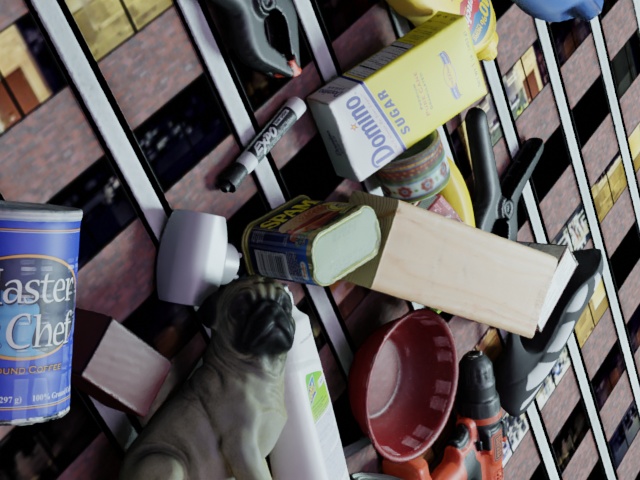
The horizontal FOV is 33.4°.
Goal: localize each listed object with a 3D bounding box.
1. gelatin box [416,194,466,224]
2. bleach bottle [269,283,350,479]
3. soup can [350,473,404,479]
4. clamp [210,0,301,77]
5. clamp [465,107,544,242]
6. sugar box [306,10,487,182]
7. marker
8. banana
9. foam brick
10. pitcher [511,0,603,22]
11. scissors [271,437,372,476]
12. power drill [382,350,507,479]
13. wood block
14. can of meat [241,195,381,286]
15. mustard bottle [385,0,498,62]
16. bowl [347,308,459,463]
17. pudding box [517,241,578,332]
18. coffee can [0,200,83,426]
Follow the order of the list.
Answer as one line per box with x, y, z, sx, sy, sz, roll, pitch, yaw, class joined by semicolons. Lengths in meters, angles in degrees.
0.125;0.004;1.138;0.073;0.030;0.089;-50;118;-7;gelatin box
-0.018;0.161;0.970;0.102;0.068;0.251;-49;130;-74;bleach bottle
0.057;0.299;1.106;0.068;0.069;0.102;8;89;-49;soup can
-0.066;-0.203;0.908;0.120;0.039;0.171;-45;128;-34;clamp
0.212;-0.042;1.254;0.164;0.036;0.210;3;92;-50;clamp
0.078;-0.141;1.044;0.176;0.048;0.093;-38;124;-21;sugar box
-0.052;-0.085;0.958;0.121;0.020;0.020;-52;131;-30;marker
0.145;-0.008;1.182;0.069;0.037;0.198;-14;106;-47;banana
-0.164;0.096;0.831;0.078;0.053;0.051;46;62;-43;foam brick
0.210;-0.325;1.115;0.242;0.149;0.145;3;101;-60;pitcher
-0.007;0.211;1.058;0.201;0.016;0.096;-36;121;-40;scissors
0.146;0.237;1.206;0.187;0.057;0.184;-28;116;-43;power drill
0.124;0.025;1.069;0.205;0.091;0.090;18;90;-29;wood block
-0.006;0.001;0.974;0.101;0.084;0.057;-31;118;-42;can of meat
0.135;-0.245;1.118;0.191;0.058;0.096;36;63;-46;mustard bottle
0.078;0.148;1.115;0.161;0.055;0.162;-10;103;-48;bowl
0.239;0.053;1.259;0.113;0.090;0.039;-56;132;-28;pudding box
-0.217;0.045;0.724;0.102;0.103;0.140;0;96;-49;coffee can
